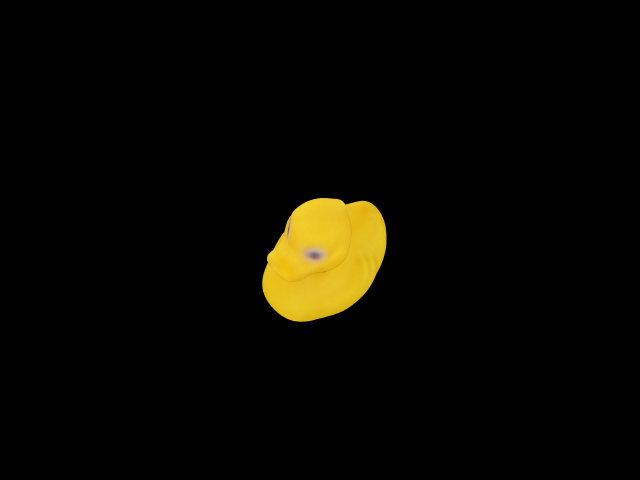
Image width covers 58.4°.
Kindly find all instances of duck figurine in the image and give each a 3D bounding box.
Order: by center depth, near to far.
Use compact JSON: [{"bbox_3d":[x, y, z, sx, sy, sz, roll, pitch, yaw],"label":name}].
[{"bbox_3d":[0.004,0.001,0.400,0.105,0.086,0.077,-38,68,-18],"label":"duck figurine"}]
